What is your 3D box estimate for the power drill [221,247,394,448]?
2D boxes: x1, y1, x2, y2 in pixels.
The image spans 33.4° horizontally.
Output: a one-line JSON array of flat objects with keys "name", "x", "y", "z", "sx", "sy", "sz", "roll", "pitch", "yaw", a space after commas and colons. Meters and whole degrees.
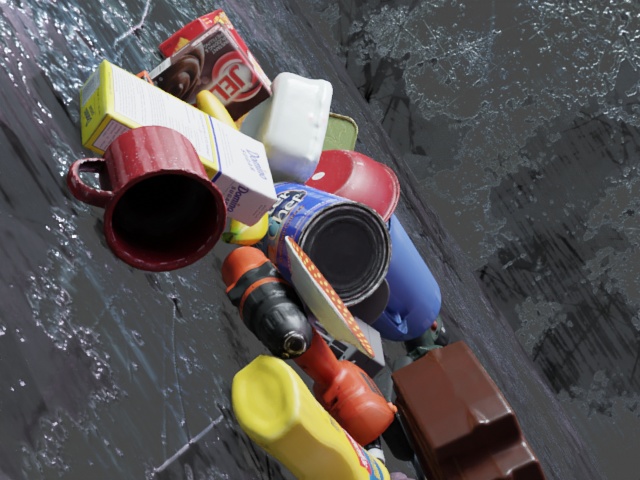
[{"name": "power drill", "x": -0.009, "y": 0.100, "z": 0.951, "sx": 0.187, "sy": 0.057, "sz": 0.184, "roll": 54, "pitch": -1, "yaw": -26}]

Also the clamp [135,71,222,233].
[{"name": "clamp", "x": -0.135, "y": -0.079, "z": 1.028, "sx": 0.171, "sy": 0.039, "sz": 0.120, "roll": 55, "pitch": 6, "yaw": -24}]

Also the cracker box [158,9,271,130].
[{"name": "cracker box", "x": -0.104, "y": -0.180, "z": 1.349, "sx": 0.213, "sy": 0.072, "sz": 0.164, "roll": 56, "pitch": 12, "yaw": -11}]

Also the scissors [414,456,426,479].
[{"name": "scissors", "x": 0.129, "y": 0.271, "z": 1.147, "sx": 0.201, "sy": 0.016, "sz": 0.096, "roll": 32, "pitch": 62, "yaw": -62}]

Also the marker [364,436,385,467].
[{"name": "marker", "x": 0.052, "y": 0.197, "z": 1.112, "sx": 0.020, "sy": 0.020, "sz": 0.121, "roll": 52, "pitch": 12, "yaw": -22}]

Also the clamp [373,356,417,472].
[{"name": "clamp", "x": 0.094, "y": 0.204, "z": 1.157, "sx": 0.209, "sy": 0.036, "sz": 0.164, "roll": 25, "pitch": 46, "yaw": -73}]

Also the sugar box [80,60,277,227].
[{"name": "sugar box", "x": -0.124, "y": -0.083, "z": 0.938, "sx": 0.176, "sy": 0.048, "sz": 0.093, "roll": 29, "pitch": 27, "yaw": -31}]

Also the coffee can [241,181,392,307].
[{"name": "coffee can", "x": -0.007, "y": 0.001, "z": 1.056, "sx": 0.102, "sy": 0.102, "sz": 0.140, "roll": 52, "pitch": -13, "yaw": -25}]

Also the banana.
[{"name": "banana", "x": -0.083, "y": -0.063, "z": 1.045, "sx": 0.069, "sy": 0.037, "sz": 0.198, "roll": 55, "pitch": 14, "yaw": -51}]

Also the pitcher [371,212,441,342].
[{"name": "pitcher", "x": 0.070, "y": 0.047, "z": 1.341, "sx": 0.145, "sy": 0.149, "sz": 0.242, "roll": 16, "pitch": -18, "yaw": 32}]

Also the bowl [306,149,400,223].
[{"name": "bowl", "x": 0.008, "y": -0.053, "z": 1.226, "sx": 0.055, "sy": 0.162, "sz": 0.162, "roll": 59, "pitch": 8, "yaw": -38}]

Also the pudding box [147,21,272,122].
[{"name": "pudding box", "x": -0.120, "y": -0.157, "z": 1.105, "sx": 0.090, "sy": 0.113, "sz": 0.039, "roll": 51, "pitch": 11, "yaw": -26}]

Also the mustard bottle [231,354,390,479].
[{"name": "mustard bottle", "x": 0.007, "y": 0.178, "z": 0.869, "sx": 0.191, "sy": 0.058, "sz": 0.096, "roll": 50, "pitch": -1, "yaw": -34}]

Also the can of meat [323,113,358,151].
[{"name": "can of meat", "x": 0.010, "y": -0.106, "z": 1.379, "sx": 0.057, "sy": 0.102, "sz": 0.084, "roll": 13, "pitch": -3, "yaw": -2}]

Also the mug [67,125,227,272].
[{"name": "mug", "x": -0.136, "y": -0.037, "z": 0.819, "sx": 0.117, "sy": 0.093, "sz": 0.081, "roll": 8, "pitch": 31, "yaw": -25}]

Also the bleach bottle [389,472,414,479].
[{"name": "bleach bottle", "x": 0.096, "y": 0.294, "z": 0.901, "sx": 0.251, "sy": 0.068, "sz": 0.102, "roll": -115, "pitch": -157, "yaw": -60}]
